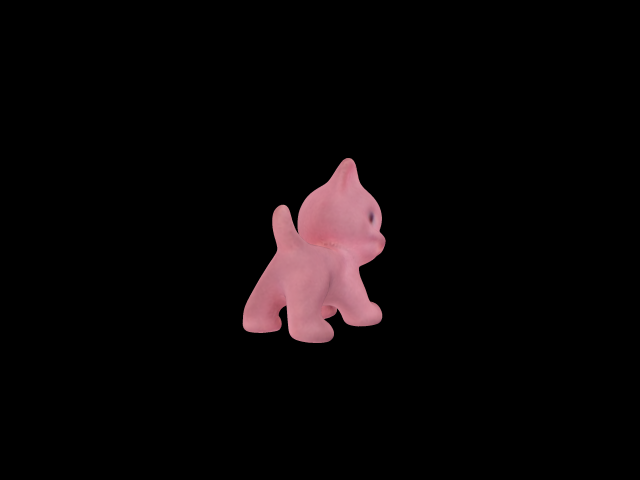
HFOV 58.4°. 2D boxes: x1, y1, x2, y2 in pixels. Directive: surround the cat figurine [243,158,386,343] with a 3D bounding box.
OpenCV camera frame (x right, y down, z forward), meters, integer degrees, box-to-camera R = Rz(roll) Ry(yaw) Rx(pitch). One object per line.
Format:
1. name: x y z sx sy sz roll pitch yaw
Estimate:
1. cat figurine: 0.004 0.001 0.400 0.067 0.118 0.128 2 4 31
